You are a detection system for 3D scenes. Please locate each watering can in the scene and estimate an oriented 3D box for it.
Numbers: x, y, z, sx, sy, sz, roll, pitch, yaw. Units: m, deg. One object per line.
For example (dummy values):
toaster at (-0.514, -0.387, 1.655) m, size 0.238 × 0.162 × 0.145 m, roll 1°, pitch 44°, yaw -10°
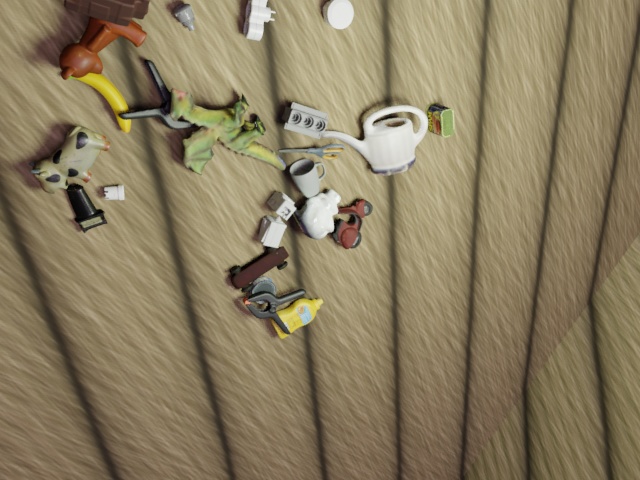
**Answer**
watering can at (0.182, -0.307, 1.646) m, size 0.348 × 0.106 × 0.219 m, roll -16°, pitch 122°, yaw -3°

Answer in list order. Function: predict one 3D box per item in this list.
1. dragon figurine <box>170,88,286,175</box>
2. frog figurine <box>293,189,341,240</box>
dragon figurine at (-0.271, -0.271, 1.436) m, size 0.242 × 0.125 × 0.402 m, roll -30°, pitch 137°, yaw 3°
frog figurine at (0.005, -0.083, 1.645) m, size 0.159 × 0.124 × 0.136 m, roll -31°, pitch 105°, yaw 4°
